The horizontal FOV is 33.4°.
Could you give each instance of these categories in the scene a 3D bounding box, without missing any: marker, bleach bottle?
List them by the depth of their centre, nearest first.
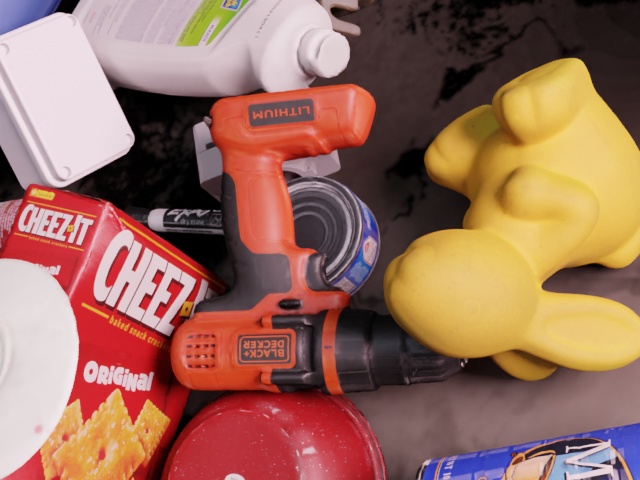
[{"bbox_3d":[-0.081,-0.141,0.761,0.251,0.068,0.102,20,78,43],"label":"bleach bottle"},{"bbox_3d":[-0.094,-0.013,0.773,0.121,0.020,0.020,3,71,26],"label":"marker"}]

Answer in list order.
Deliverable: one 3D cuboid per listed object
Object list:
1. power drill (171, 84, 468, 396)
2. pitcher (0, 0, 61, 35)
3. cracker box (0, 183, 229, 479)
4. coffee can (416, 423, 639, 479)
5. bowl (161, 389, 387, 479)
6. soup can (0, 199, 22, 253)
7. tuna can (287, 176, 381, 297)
[{"bbox_3d":[-0.002,0.002,0.658,0.184,0.057,0.187,-3,77,14],"label":"power drill"},{"bbox_3d":[-0.269,-0.178,0.841,0.149,0.145,0.242,1,61,31],"label":"pitcher"},{"bbox_3d":[-0.150,0.096,0.670,0.072,0.164,0.213,13,76,26],"label":"cracker box"},{"bbox_3d":[0.131,0.152,0.551,0.140,0.102,0.103,-15,64,20],"label":"coffee can"},{"bbox_3d":[-0.042,0.156,0.660,0.162,0.055,0.162,-9,66,21],"label":"bowl"},{"bbox_3d":[-0.229,0.002,0.801,0.102,0.068,0.068,-7,67,23],"label":"soup can"},{"bbox_3d":[-0.005,0.001,0.716,0.086,0.033,0.086,-9,67,21],"label":"tuna can"}]
